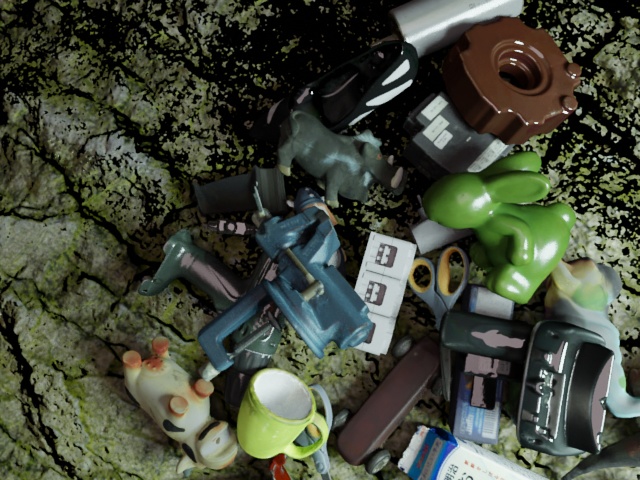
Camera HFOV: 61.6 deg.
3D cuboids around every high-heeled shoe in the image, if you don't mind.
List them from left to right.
[{"bbox_3d":[0.011,-0.192,0.721,0.249,0.145,0.086,-20,84,3],"label":"high-heeled shoe"}]

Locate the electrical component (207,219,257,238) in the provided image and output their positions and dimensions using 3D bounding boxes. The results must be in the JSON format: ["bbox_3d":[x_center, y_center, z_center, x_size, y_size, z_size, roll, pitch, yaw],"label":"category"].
[{"bbox_3d":[-0.120,-0.016,0.767,0.094,0.063,0.021,8,88,8],"label":"electrical component"}]

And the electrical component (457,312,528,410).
[{"bbox_3d":[0.209,0.152,0.664,0.075,0.047,0.119,11,86,6],"label":"electrical component"}]

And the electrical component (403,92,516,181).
[{"bbox_3d":[0.182,-0.136,0.729,0.115,0.058,0.134,-43,83,-15],"label":"electrical component"}]

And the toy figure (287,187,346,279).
[{"bbox_3d":[-0.001,-0.002,0.757,0.058,0.064,0.154,-16,86,43],"label":"toy figure"}]

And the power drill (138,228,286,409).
[{"bbox_3d":[-0.146,0.093,0.757,0.207,0.086,0.232,27,89,11],"label":"power drill"}]

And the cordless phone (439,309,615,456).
[{"bbox_3d":[0.221,0.156,0.609,0.184,0.088,0.146,10,86,17],"label":"cordless phone"}]

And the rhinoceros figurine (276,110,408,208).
[{"bbox_3d":[0.029,-0.109,0.736,0.190,0.073,0.112,26,109,-15],"label":"rhinoceros figurine"}]

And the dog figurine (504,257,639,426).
[{"bbox_3d":[0.306,0.122,0.692,0.192,0.108,0.219,-20,80,8],"label":"dog figurine"}]

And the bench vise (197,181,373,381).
[{"bbox_3d":[-0.062,0.073,0.665,0.240,0.128,0.224,-38,78,-5],"label":"bench vise"}]

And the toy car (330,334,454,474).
[{"bbox_3d":[0.098,0.219,0.731,0.089,0.053,0.202,39,90,33],"label":"toy car"}]

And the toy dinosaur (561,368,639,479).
[{"bbox_3d":[0.473,0.190,0.623,0.131,0.192,0.405,45,91,9],"label":"toy dinosaur"}]

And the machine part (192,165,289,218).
[{"bbox_3d":[-0.116,-0.064,0.783,0.139,0.039,0.084,-5,91,5],"label":"machine part"}]

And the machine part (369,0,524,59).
[{"bbox_3d":[0.185,-0.312,0.741,0.243,0.079,0.079,-21,85,5],"label":"machine part"}]

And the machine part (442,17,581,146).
[{"bbox_3d":[0.252,-0.211,0.705,0.179,0.056,0.179,4,68,-11],"label":"machine part"}]

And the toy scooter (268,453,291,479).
[{"bbox_3d":[-0.081,0.364,0.736,0.184,0.075,0.135,-11,86,3],"label":"toy scooter"}]

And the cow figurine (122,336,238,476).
[{"bbox_3d":[-0.193,0.240,0.743,0.195,0.085,0.127,37,132,19],"label":"cow figurine"}]

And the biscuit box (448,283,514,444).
[{"bbox_3d":[0.214,0.162,0.719,0.059,0.063,0.202,8,88,6],"label":"biscuit box"}]

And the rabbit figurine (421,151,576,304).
[{"bbox_3d":[0.211,-0.026,0.645,0.170,0.121,0.159,30,123,-13],"label":"rabbit figurine"}]
